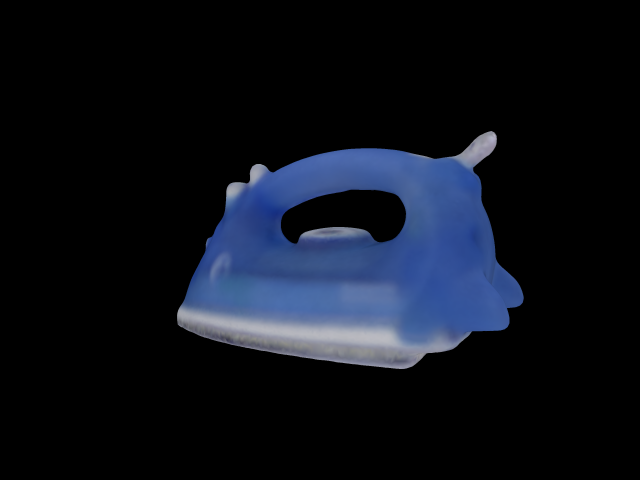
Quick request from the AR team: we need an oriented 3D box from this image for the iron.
[{"bbox_3d":[0.004,0.001,0.400,0.257,0.141,0.119,1,4,24],"label":"iron"}]
